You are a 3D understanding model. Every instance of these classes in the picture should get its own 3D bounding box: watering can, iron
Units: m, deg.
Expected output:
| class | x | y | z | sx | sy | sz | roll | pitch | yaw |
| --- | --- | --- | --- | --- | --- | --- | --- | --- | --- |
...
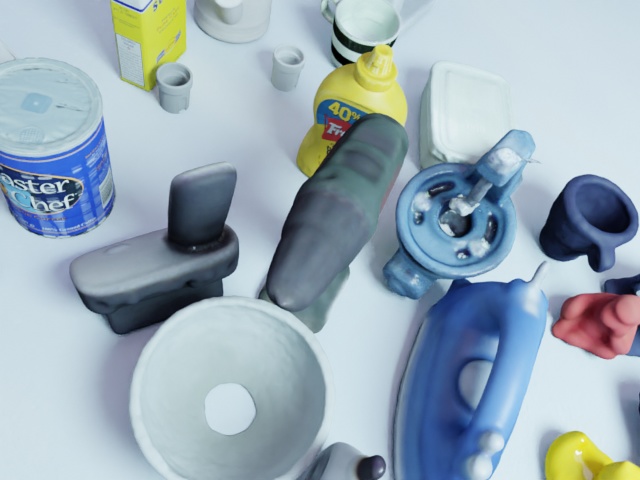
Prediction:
| class | x | y | z | sx | sy | sz | roll | pitch | yaw |
| --- | --- | --- | --- | --- | --- | --- | --- | --- | --- |
| watering can | -0.095 | -0.337 | 0.682 | 0.101 | 0.194 | 0.172 | -10 | 64 | -19 |
| iron | 0.144 | 0.138 | 0.507 | 0.118 | 0.141 | 0.258 | 26 | 58 | 1 |

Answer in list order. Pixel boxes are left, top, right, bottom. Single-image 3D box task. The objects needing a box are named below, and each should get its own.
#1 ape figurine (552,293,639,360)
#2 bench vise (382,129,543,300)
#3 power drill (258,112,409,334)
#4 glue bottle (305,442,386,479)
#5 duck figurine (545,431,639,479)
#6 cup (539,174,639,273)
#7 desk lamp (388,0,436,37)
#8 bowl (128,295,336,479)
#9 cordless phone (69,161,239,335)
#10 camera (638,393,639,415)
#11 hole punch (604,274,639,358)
| class | x | y | z | sx | sy | sz | roll | pitch | yaw |
| --- | --- | --- | --- | --- | --- | --- | --- | --- | --- |
| ape figurine | 0.307 | 0.084 | 0.610 | 0.076 | 0.092 | 0.077 | -17 | 67 | -23 |
| bench vise | 0.153 | -0.057 | 0.574 | 0.121 | 0.219 | 0.207 | 26 | 58 | 1 |
| power drill | 0.005 | 0.002 | 0.508 | 0.075 | 0.208 | 0.230 | 27 | 58 | 2 |
| glue bottle | 0.017 | 0.184 | 0.429 | 0.037 | 0.173 | 0.078 | 31 | 58 | 4 |
| duck figurine | 0.262 | 0.224 | 0.523 | 0.078 | 0.086 | 0.104 | -12 | 65 | -20 |
| cup | 0.299 | -0.003 | 0.656 | 0.092 | 0.095 | 0.118 | 11 | 59 | -8 |
| desk lamp | 0.096 | -0.375 | 0.743 | 0.118 | 0.213 | 0.203 | 37 | 59 | 8 |
| bowl | -0.074 | 0.137 | 0.489 | 0.167 | 0.074 | 0.167 | 7 | 60 | -11 |
| cordless phone | -0.139 | -0.004 | 0.487 | 0.148 | 0.185 | 0.094 | -22 | 68 | -25 |
| camera | 0.380 | 0.208 | 0.554 | 0.143 | 0.100 | 0.137 | 6 | 60 | -12 |
| hole punch | 0.391 | 0.073 | 0.639 | 0.101 | 0.091 | 0.108 | 7 | 60 | -11 |
